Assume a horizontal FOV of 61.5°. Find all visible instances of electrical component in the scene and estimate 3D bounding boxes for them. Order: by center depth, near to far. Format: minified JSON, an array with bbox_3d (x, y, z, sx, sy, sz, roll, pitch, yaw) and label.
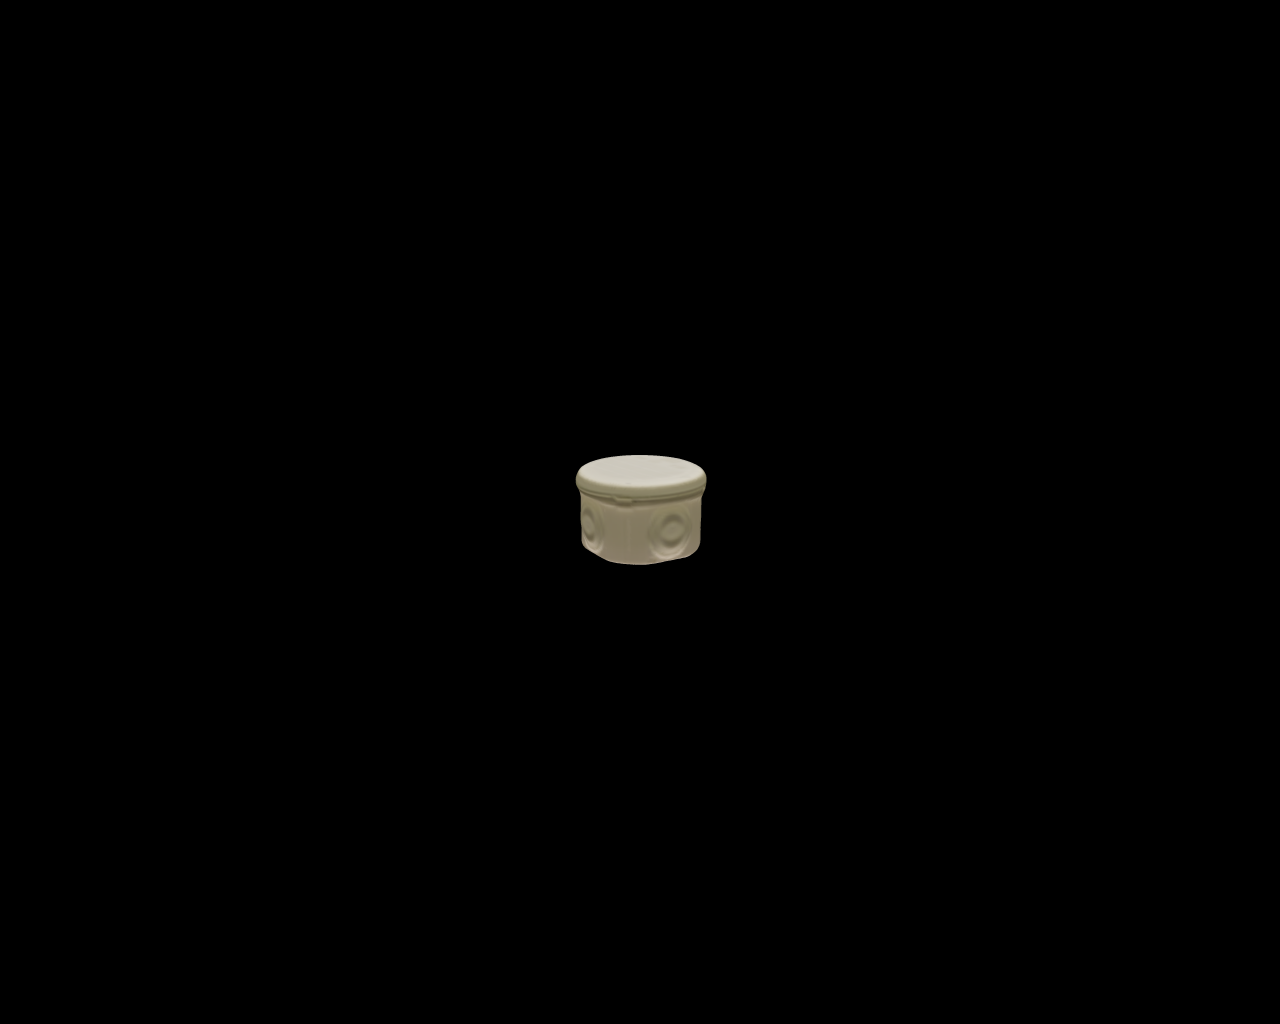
[{"bbox_3d":[0.001,-0.003,0.650,0.080,0.051,0.080,0,17,0],"label":"electrical component"}]
